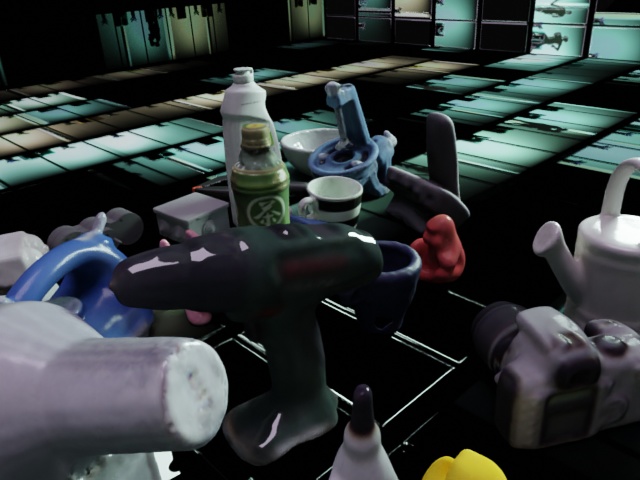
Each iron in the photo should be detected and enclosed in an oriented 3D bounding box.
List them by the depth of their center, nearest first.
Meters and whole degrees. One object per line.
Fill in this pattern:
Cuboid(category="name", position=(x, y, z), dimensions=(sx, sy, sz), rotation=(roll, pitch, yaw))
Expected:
Cuboid(category="iron", position=(-0.273, 0.080, 0.587), dimensions=(0.118, 0.141, 0.258), rotation=(4, 26, 13))

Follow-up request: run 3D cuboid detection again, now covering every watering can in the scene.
Cuboid(category="watering can", position=(0.322, 0.009, 0.616), dimensions=(0.173, 0.194, 0.100), rotation=(-13, 28, -20))

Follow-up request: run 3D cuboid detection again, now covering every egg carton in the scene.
Cuboid(category="egg carton", position=(-0.440, 0.043, 0.764), dimensions=(0.150, 0.069, 0.107), rotation=(-14, 28, -21))

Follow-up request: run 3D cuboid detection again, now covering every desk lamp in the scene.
Cuboid(category="desk lamp", position=(-0.124, 0.144, 0.357), dimensions=(0.202, 0.214, 0.118), rotation=(7, 27, 19))

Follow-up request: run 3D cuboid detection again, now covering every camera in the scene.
Cuboid(category="camera", position=(0.214, 0.104, 0.536), dimensions=(0.143, 0.101, 0.136), rotation=(-9, 26, -12))

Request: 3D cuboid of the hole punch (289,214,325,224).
Cuboid(category="hole punch", position=(0.007, 0.003, 0.778), dimensions=(0.101, 0.091, 0.108), rotation=(-21, 31, -33))

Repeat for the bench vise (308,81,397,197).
Cuboid(category="bench vise", position=(0.052, -0.172, 0.988), dimensions=(0.121, 0.220, 0.208), rotation=(8, 28, 22))

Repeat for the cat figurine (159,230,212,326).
Cuboid(category="cat figurine", position=(-0.151, 0.034, 0.697), dimensions=(0.127, 0.118, 0.067), rotation=(16, 32, 34))

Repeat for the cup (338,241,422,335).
Cuboid(category="cup", position=(0.060, 0.065, 0.640), dimensions=(0.091, 0.095, 0.118), rotation=(16, 31, 34))

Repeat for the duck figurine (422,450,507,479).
Cuboid(category="duck figurine", position=(0.105, 0.184, 0.397), dimensions=(0.077, 0.086, 0.104), rotation=(-8, 26, -10))

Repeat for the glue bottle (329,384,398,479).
Cuboid(category="glue bottle", position=(0.026, 0.161, 0.354), dimensions=(0.037, 0.173, 0.078), rotation=(12, 30, 29))

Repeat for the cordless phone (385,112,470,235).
Cuboid(category="cordless phone", position=(0.167, -0.116, 0.901), dimensions=(0.094, 0.185, 0.147), rotation=(-17, 29, -27))

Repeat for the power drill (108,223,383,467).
Cuboid(category="power drill", position=(-0.045, 0.080, 0.487), dimensions=(0.230, 0.208, 0.075), rotation=(-20, 30, -31))

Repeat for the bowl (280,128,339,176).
Cuboid(category="bowl", position=(0.005, -0.171, 1.158), dimensions=(0.167, 0.075, 0.167), rotation=(-2, 26, 1))

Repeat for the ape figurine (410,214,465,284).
Cuboid(category="ape figurine", position=(0.155, 0.010, 0.749), dimensions=(0.076, 0.092, 0.077), rotation=(-8, 26, -10))
